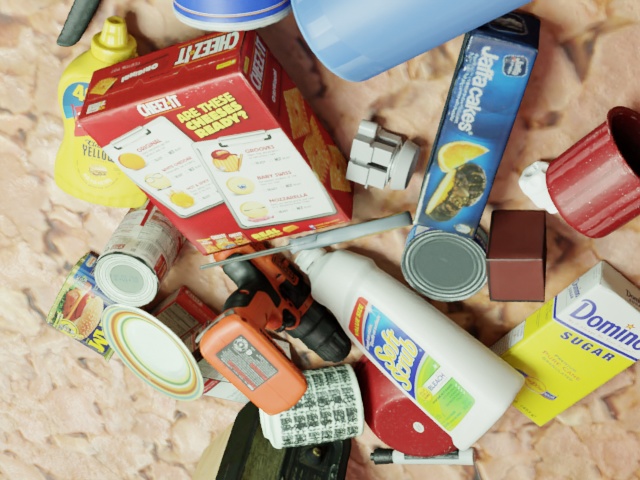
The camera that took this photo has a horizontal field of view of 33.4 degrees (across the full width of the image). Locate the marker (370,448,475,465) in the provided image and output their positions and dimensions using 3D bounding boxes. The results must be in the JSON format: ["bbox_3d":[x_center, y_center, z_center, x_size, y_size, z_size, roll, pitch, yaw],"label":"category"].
[{"bbox_3d":[0.116,0.247,1.218,0.121,0.020,0.020,-4,124,18],"label":"marker"}]

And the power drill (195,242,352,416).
[{"bbox_3d":[-0.042,0.089,1.042,0.184,0.187,0.057,43,110,-14],"label":"power drill"}]

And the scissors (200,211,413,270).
[{"bbox_3d":[-0.007,0.001,1.018,0.202,0.096,0.016,-13,90,15],"label":"scissors"}]

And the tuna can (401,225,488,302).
[{"bbox_3d":[0.123,0.016,1.036,0.086,0.033,0.086,8,127,10],"label":"tuna can"}]

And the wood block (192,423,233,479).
[{"bbox_3d":[-0.107,0.320,1.216,0.090,0.206,0.090,35,127,-11],"label":"wood block"}]

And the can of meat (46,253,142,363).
[{"bbox_3d":[-0.243,0.072,1.169,0.084,0.057,0.102,32,127,-5],"label":"can of meat"}]

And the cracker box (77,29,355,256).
[{"bbox_3d":[-0.085,-0.083,0.961,0.164,0.072,0.213,-13,140,23],"label":"cracker box"}]

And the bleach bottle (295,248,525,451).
[{"bbox_3d":[0.077,0.095,1.066,0.251,0.068,0.103,39,137,7],"label":"bleach bottle"}]

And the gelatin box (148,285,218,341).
[{"bbox_3d":[-0.155,0.100,1.180,0.073,0.030,0.089,44,122,-17],"label":"gelatin box"}]

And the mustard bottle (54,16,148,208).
[{"bbox_3d":[-0.199,-0.123,1.010,0.096,0.058,0.192,15,128,2],"label":"mustard bottle"}]

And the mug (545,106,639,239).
[{"bbox_3d":[0.258,-0.053,0.922,0.117,0.093,0.082,8,145,-39],"label":"mug"}]

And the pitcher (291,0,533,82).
[{"bbox_3d":[0.091,-0.220,0.807,0.243,0.145,0.149,-25,118,33],"label":"pitcher"}]

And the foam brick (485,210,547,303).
[{"bbox_3d":[0.184,0.015,0.991,0.051,0.078,0.053,-1,127,15],"label":"foam brick"}]

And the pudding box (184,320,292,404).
[{"bbox_3d":[-0.099,0.134,1.157,0.113,0.039,0.090,18,135,-37],"label":"pudding box"}]

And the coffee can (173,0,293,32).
[{"bbox_3d":[-0.074,-0.252,0.851,0.103,0.102,0.140,6,127,12],"label":"coffee can"}]

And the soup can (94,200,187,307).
[{"bbox_3d":[-0.178,0.010,1.074,0.068,0.102,0.068,7,127,10],"label":"soup can"}]

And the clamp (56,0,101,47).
[{"bbox_3d":[-0.205,-0.253,0.929,0.172,0.039,0.120,-28,120,27],"label":"clamp"}]

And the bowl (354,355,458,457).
[{"bbox_3d":[0.108,0.183,1.150,0.162,0.055,0.162,8,127,10],"label":"bowl"}]

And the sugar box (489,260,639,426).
[{"bbox_3d":[0.249,0.106,1.059,0.093,0.048,0.176,37,128,-10],"label":"sugar box"}]
